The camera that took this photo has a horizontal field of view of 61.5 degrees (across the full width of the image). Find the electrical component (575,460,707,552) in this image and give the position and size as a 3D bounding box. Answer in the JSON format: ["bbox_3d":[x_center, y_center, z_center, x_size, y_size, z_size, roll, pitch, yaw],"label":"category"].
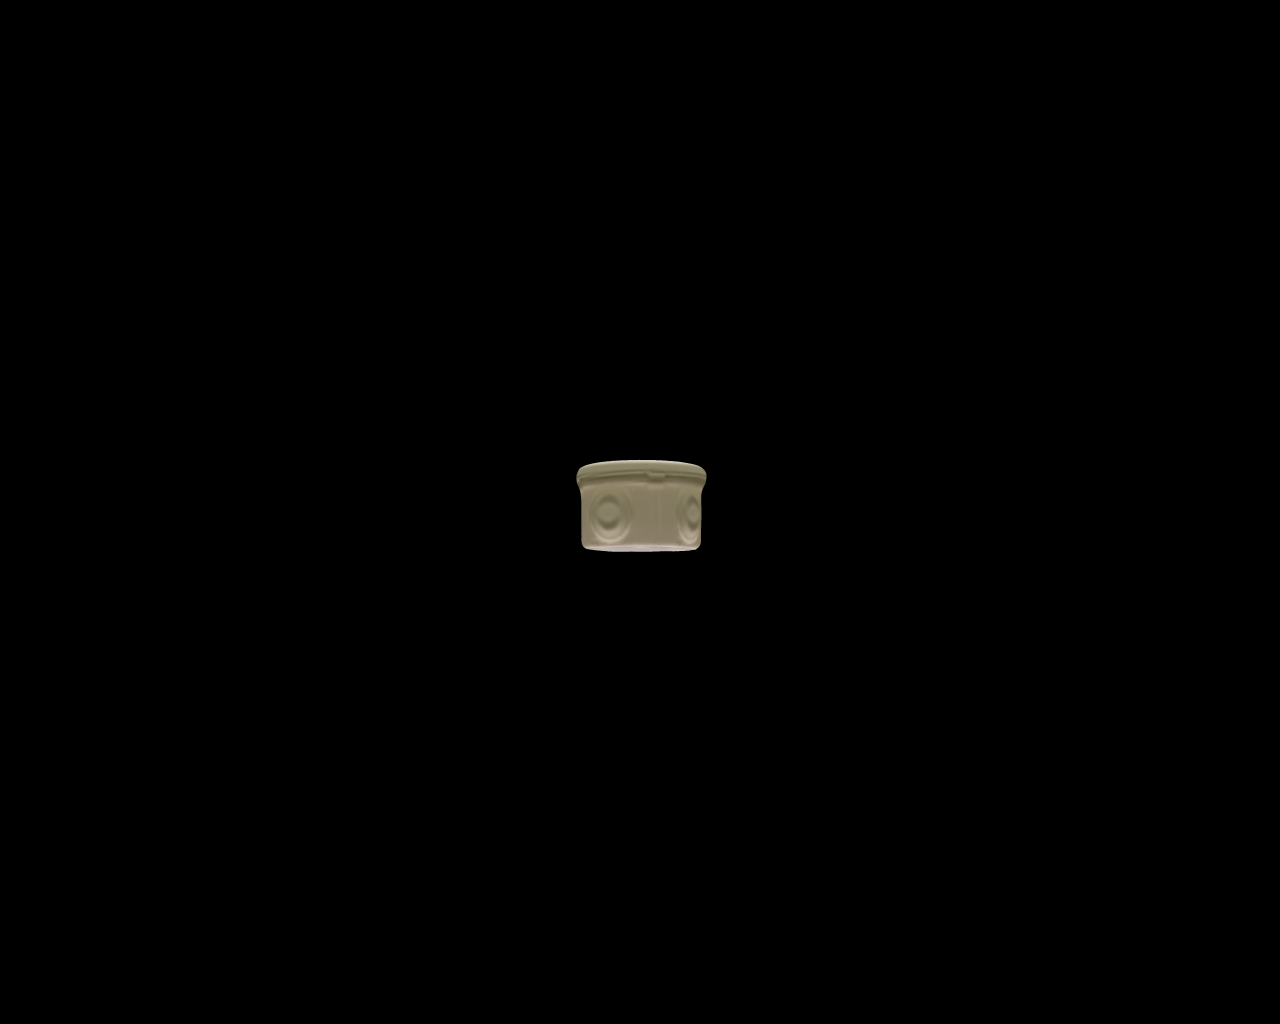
[{"bbox_3d":[0.001,-0.003,0.650,0.080,0.051,0.080,0,-4,0],"label":"electrical component"}]
